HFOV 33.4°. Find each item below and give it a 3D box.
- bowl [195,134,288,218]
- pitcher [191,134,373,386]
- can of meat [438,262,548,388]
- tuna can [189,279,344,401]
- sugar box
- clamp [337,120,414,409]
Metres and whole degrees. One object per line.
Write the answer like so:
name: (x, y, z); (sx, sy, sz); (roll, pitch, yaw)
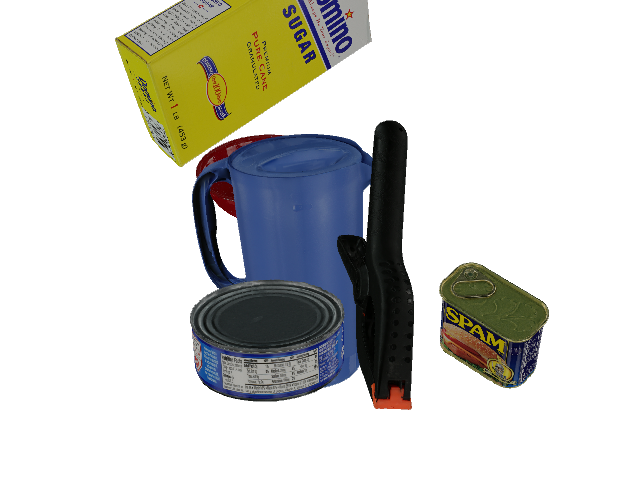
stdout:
bowl: (-0.070, -0.068, 1.305); (0.162, 0.055, 0.162); (-2, 34, 1)
pitcher: (-0.028, 0.022, 1.073); (0.144, 0.243, 0.149); (-21, 28, -36)
can of meat: (0.162, 0.083, 1.017); (0.102, 0.084, 0.057); (33, 57, 29)
tuna can: (-0.029, 0.055, 0.596); (0.086, 0.034, 0.086); (-2, 23, 0)
sugar box: (-0.045, -0.135, 0.721); (0.176, 0.093, 0.048); (-35, 53, -18)
clamp: (0.046, 0.025, 0.806); (0.036, 0.210, 0.165); (3, -42, -10)
